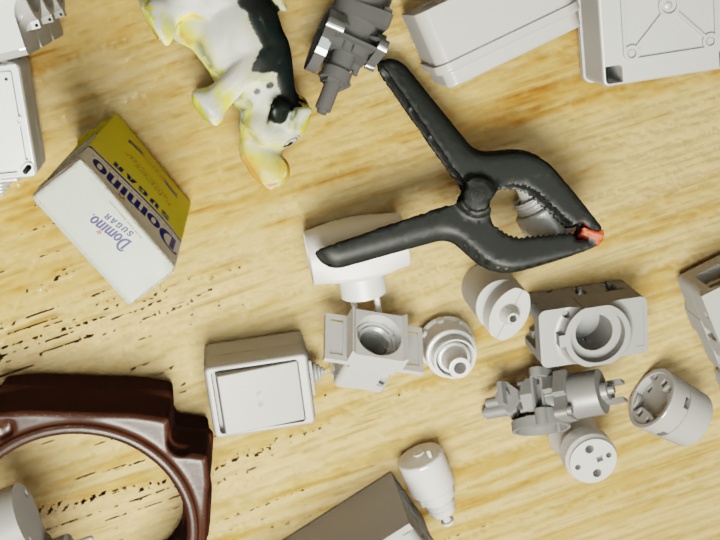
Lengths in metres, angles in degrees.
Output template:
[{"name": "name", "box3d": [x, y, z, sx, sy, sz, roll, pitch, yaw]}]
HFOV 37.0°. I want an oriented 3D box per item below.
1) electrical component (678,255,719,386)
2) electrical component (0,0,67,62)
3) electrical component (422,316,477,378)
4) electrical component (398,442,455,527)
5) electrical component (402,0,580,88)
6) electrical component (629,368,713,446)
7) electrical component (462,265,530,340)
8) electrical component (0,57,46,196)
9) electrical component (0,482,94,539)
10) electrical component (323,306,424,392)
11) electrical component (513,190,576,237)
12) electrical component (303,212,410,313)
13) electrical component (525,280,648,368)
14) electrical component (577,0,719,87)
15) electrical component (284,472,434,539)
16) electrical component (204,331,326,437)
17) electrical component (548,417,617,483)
[{"name": "electrical component", "box3d": [0.354, 0.067, 0.909, 0.105, 0.060, 0.186, -27, 108, 1]}, {"name": "electrical component", "box3d": [-0.239, -0.186, 0.702, 0.062, 0.150, 0.089, -14, 108, -2]}, {"name": "electrical component", "box3d": [0.074, 0.068, 0.869, 0.048, 0.062, 0.048, -2, 107, -7]}, {"name": "electrical component", "box3d": [0.062, 0.183, 0.914, 0.040, 0.040, 0.078, -23, 109, -1]}, {"name": "electrical component", "box3d": [0.095, -0.184, 0.788, 0.113, 0.078, 0.057, -26, 105, 0]}, {"name": "electrical component", "box3d": [0.266, 0.118, 0.916, 0.047, 0.055, 0.055, 28, 101, -19]}, {"name": "electrical component", "box3d": [0.111, 0.025, 0.851, 0.043, 0.081, 0.043, -2, 107, -7]}, {"name": "electrical component", "box3d": [-0.264, -0.102, 0.771, 0.062, 0.061, 0.096, -7, 107, -6]}, {"name": "electrical component", "box3d": [-0.226, 0.217, 0.788, 0.074, 0.052, 0.138, -21, 108, -2]}, {"name": "electrical component", "box3d": [0.007, 0.065, 0.856, 0.081, 0.042, 0.063, 10, 145, -13]}, {"name": "electrical component", "box3d": [0.142, -0.049, 0.853, 0.048, 0.048, 0.062, -32, 102, 2]}, {"name": "electrical component", "box3d": [0.000, 0.000, 0.848, 0.077, 0.043, 0.079, -11, 108, -5]}, {"name": "electrical component", "box3d": [0.185, 0.045, 0.881, 0.089, 0.055, 0.050, -8, 108, -5]}, {"name": "electrical component", "box3d": [0.222, -0.201, 0.811, 0.109, 0.056, 0.108, -10, 108, -5]}, {"name": "electrical component", "box3d": [-0.013, 0.250, 0.897, 0.150, 0.089, 0.061, -33, 108, 3]}, {"name": "electrical component", "box3d": [-0.073, 0.091, 0.856, 0.096, 0.061, 0.061, -8, 108, -5]}, {"name": "electrical component", "box3d": [0.189, 0.150, 0.913, 0.045, 0.055, 0.045, -2, 107, -7]}]
